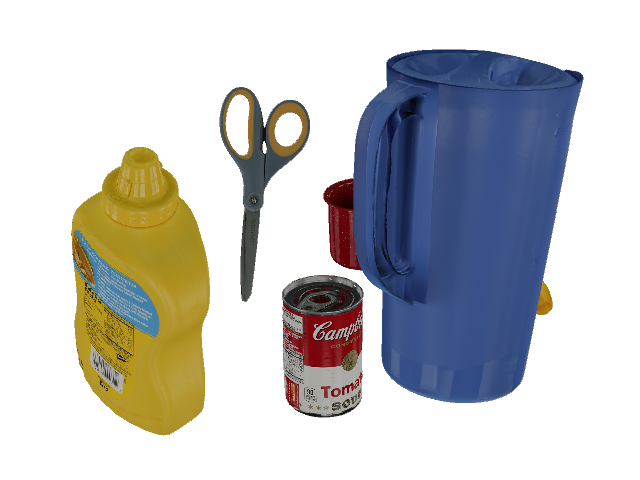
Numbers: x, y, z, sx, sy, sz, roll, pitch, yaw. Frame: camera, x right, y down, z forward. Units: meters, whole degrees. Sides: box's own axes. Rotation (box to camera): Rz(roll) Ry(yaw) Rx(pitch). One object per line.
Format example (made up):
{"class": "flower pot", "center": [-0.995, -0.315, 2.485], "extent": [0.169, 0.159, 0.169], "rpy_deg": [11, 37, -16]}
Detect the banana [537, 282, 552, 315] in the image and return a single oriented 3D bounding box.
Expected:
{"class": "banana", "center": [0.149, 0.030, 1.034], "extent": [0.198, 0.037, 0.069], "rpy_deg": [15, 43, 39]}

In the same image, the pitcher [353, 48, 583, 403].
{"class": "pitcher", "center": [0.097, -0.009, 0.760], "extent": [0.149, 0.243, 0.145], "rpy_deg": [4, 20, 3]}

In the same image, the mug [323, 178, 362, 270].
{"class": "mug", "center": [0.058, -0.023, 1.251], "extent": [0.093, 0.081, 0.117], "rpy_deg": [18, 33, 33]}

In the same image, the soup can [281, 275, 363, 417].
{"class": "soup can", "center": [0.002, 0.090, 0.903], "extent": [0.068, 0.102, 0.068], "rpy_deg": [-1, 24, 0]}

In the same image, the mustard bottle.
{"class": "mustard bottle", "center": [-0.106, 0.025, 0.624], "extent": [0.058, 0.192, 0.096], "rpy_deg": [-30, 56, -34]}

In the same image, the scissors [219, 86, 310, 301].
{"class": "scissors", "center": [-0.047, -0.049, 1.023], "extent": [0.096, 0.202, 0.016], "rpy_deg": [-11, 4, -11]}
